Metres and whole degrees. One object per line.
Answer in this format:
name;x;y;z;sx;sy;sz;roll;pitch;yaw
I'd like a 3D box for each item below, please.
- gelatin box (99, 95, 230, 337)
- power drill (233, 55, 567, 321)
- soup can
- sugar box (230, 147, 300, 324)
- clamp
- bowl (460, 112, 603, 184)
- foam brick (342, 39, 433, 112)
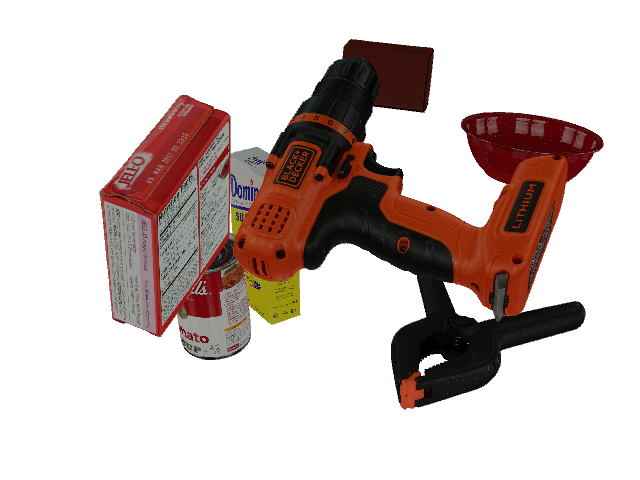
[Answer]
gelatin box;-0.071;-0.011;0.497;0.030;0.089;0.073;20;49;13
power drill;0.058;-0.036;0.687;0.188;0.184;0.057;14;-31;18
soup can;-0.101;0.050;0.979;0.068;0.102;0.068;-3;34;1
sugar box;-0.062;-0.006;1.182;0.048;0.176;0.093;-17;28;-27
clamp;0.116;0.081;0.941;0.165;0.036;0.209;19;33;34
bowl;0.237;-0.100;1.220;0.162;0.055;0.162;5;22;-2
foam brick;0.058;-0.146;0.945;0.078;0.051;0.053;8;18;8
